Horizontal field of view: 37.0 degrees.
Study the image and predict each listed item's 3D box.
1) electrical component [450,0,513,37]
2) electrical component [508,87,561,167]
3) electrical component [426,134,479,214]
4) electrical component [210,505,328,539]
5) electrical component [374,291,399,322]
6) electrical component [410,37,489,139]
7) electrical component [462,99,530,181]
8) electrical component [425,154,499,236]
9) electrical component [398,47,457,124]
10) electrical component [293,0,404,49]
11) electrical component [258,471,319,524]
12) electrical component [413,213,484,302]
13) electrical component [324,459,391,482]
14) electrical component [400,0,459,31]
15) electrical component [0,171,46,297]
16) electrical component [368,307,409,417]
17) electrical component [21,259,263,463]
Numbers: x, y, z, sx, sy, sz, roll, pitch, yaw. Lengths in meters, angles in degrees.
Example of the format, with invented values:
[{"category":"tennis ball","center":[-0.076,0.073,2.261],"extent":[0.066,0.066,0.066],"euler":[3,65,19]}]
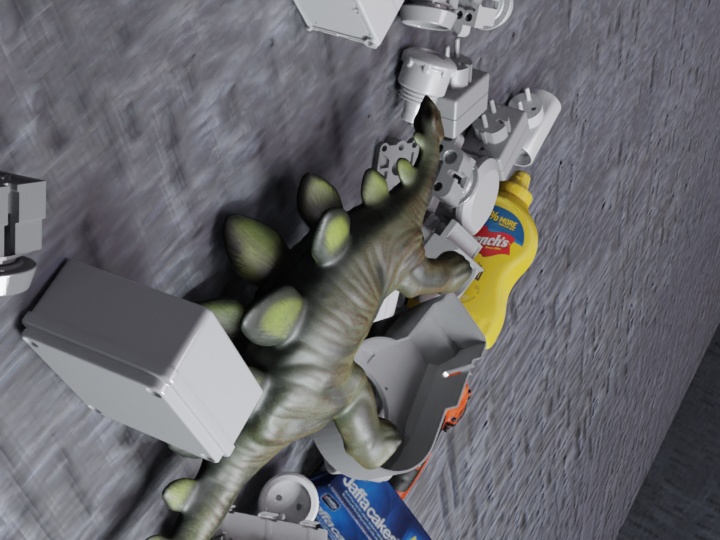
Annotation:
[{"category":"electrical component","center":[0.106,-0.241,0.964],"extent":[0.055,0.048,0.066],"euler":[-10,117,-53]},{"category":"electrical component","center":[0.182,-0.166,1.170],"extent":[0.077,0.043,0.079],"euler":[-60,153,-20]},{"category":"electrical component","center":[0.077,-0.089,1.003],"extent":[0.057,0.058,0.078],"euler":[21,91,-63]},{"category":"electrical component","center":[-0.084,0.226,0.848],"extent":[0.121,0.079,0.063],"euler":[20,58,-33]},{"category":"electrical component","center":[0.000,0.000,0.927],"extent":[0.076,0.047,0.083],"euler":[-13,120,-57]},{"category":"electrical component","center":[0.081,-0.169,0.962],"extent":[0.066,0.047,0.076],"euler":[-44,145,-42]},{"category":"electrical component","center":[0.134,-0.142,1.089],"extent":[0.065,0.047,0.076],"euler":[-60,153,-19]},{"category":"electrical component","center":[0.102,-0.077,1.068],"extent":[0.080,0.051,0.080],"euler":[-43,144,-43]},{"category":"electrical component","center":[0.052,-0.157,0.921],"extent":[0.048,0.048,0.062],"euler":[-20,133,-58]},{"category":"electrical component","center":[-0.009,-0.202,0.743],"extent":[0.061,0.062,0.096],"euler":[-63,154,-14]},{"category":"electrical component","center":[-0.080,0.243,0.945],"extent":[0.073,0.052,0.138],"euler":[105,10,-80]},{"category":"electrical component","center":[0.068,-0.010,1.013],"extent":[0.078,0.063,0.121],"euler":[-53,161,3]},{"category":"electrical component","center":[0.001,0.167,0.977],"extent":[0.055,0.045,0.045],"euler":[16,95,-26]},{"category":"electrical component","center":[0.059,-0.227,0.879],"extent":[0.066,0.048,0.055],"euler":[-2,103,-63]},{"category":"electrical component","center":[-0.188,-0.018,0.542],"extent":[0.066,0.048,0.055],"euler":[-19,118,-59]},{"category":"electrical component","center":[0.022,0.109,1.045],"extent":[0.138,0.052,0.073],"euler":[-55,151,-29]},{"category":"electrical component","center":[-0.127,0.055,0.643],"extent":[0.056,0.109,0.108],"euler":[-61,154,-24]}]
